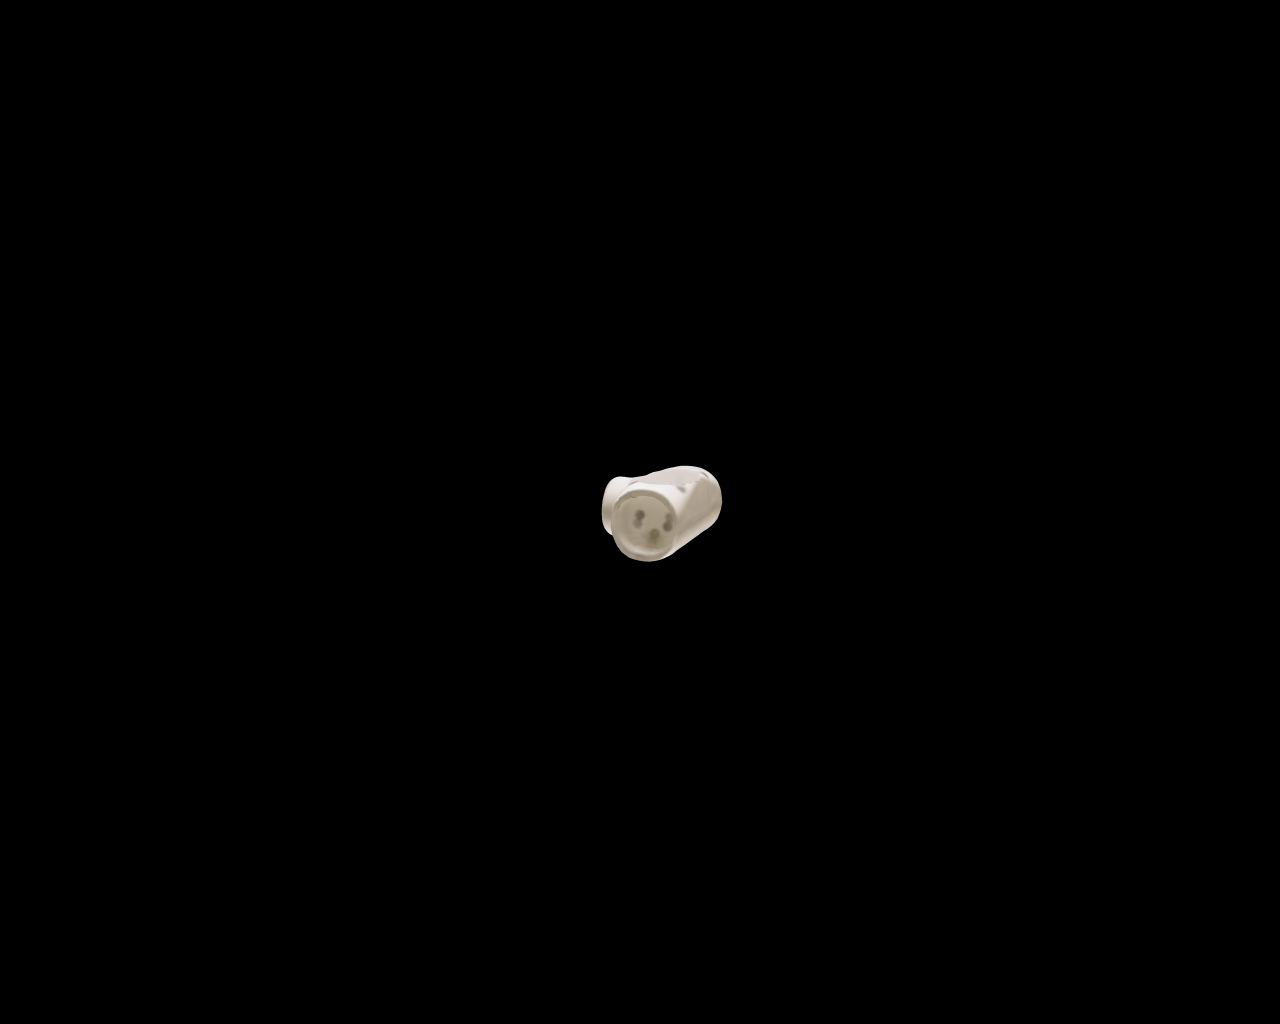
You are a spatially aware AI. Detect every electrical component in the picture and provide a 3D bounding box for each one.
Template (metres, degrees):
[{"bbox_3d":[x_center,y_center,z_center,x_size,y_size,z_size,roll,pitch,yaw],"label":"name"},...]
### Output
[{"bbox_3d":[0.001,-0.003,0.650,0.079,0.044,0.077,6,15,23],"label":"electrical component"}]
